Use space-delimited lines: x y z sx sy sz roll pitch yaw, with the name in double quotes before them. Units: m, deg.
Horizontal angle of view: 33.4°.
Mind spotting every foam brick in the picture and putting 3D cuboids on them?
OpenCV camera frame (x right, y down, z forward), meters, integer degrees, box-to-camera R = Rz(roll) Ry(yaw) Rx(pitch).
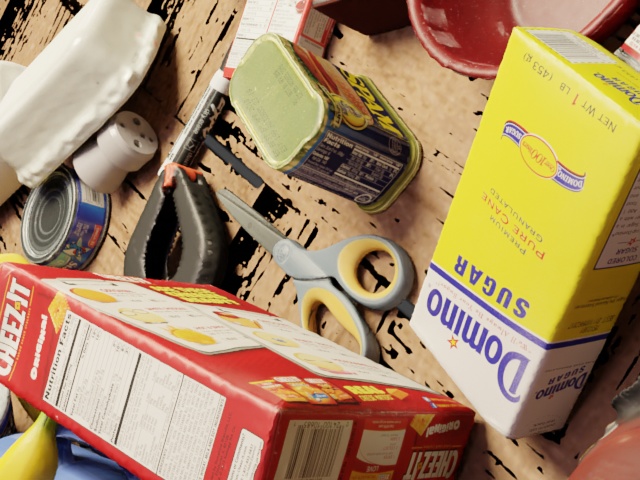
"foam brick" 0.042 -0.166 0.660 0.078 0.052 0.051 -6 72 43

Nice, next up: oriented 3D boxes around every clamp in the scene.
"clamp" -0.097 0.050 0.740 0.165 0.036 0.210 1 78 42

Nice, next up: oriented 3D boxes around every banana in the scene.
"banana" -0.207 0.159 0.644 0.198 0.037 0.069 -35 27 35

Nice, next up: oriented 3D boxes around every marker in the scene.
"marker" -0.083 -0.095 0.789 0.020 0.020 0.121 44 109 45

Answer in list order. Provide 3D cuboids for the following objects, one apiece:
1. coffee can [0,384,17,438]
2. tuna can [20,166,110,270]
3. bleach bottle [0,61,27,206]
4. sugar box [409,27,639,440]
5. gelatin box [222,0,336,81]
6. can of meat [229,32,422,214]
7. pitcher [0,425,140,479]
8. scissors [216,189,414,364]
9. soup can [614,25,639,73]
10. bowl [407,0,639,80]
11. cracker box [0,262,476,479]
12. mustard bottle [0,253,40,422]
"coffee can" -0.284 0.139 0.808 0.140 0.102 0.103 112 152 -59
"tuna can" -0.212 -0.017 0.883 0.086 0.033 0.086 -18 64 42
"bleach bottle" -0.342 -0.056 1.012 0.251 0.068 0.102 -36 52 35
"sugar box" 0.102 0.000 0.499 0.093 0.048 0.176 52 135 43
"gelatin box" -0.024 -0.146 0.738 0.073 0.030 0.089 19 90 49
"can of meat" 0.000 -0.072 0.647 0.057 0.083 0.102 -50 46 21
"pitcher" -0.144 0.190 0.670 0.243 0.144 0.149 9 67 50
"scissors" -0.004 0.001 0.676 0.096 0.016 0.202 -48 48 21
"soup can" 0.190 -0.103 0.474 0.102 0.068 0.069 -53 45 18
"bowl" 0.124 -0.154 0.568 0.162 0.055 0.162 -18 64 41
"cracker box" -0.052 0.080 0.566 0.214 0.163 0.072 21 96 39
"mustard bottle" -0.247 0.065 0.867 0.192 0.058 0.096 35 129 48
